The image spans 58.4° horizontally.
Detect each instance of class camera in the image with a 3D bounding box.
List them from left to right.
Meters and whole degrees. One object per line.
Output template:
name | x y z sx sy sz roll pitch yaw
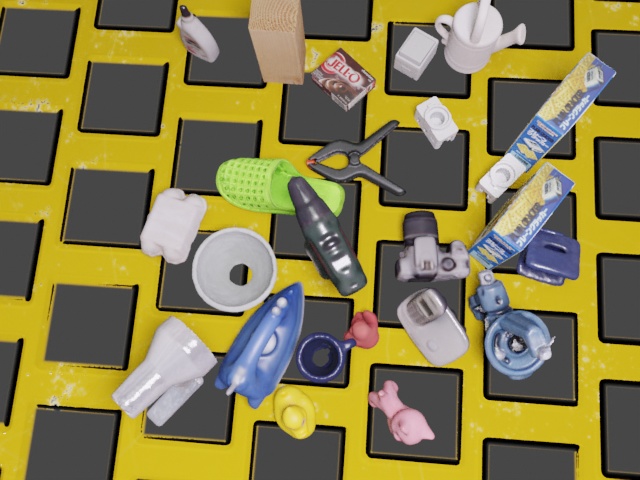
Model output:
camera | 0.217 0.011 1.122 0.143 0.101 0.137 -3 78 2

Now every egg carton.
egg carton | -0.297 -0.030 1.165 0.107 0.069 0.150 18 80 6

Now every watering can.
watering can | 0.324 -0.429 1.159 0.173 0.194 0.101 -6 78 1

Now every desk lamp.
desk lamp | -0.277 0.244 1.036 0.118 0.213 0.203 41 83 10

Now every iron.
iron | -0.104 0.184 1.078 0.118 0.141 0.258 27 81 7

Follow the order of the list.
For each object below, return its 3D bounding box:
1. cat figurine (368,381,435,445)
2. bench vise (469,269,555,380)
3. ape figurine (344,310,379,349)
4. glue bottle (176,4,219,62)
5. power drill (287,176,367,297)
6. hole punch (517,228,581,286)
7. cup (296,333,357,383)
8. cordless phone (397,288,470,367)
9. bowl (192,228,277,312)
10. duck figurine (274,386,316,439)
cat figurine | 0.148 0.324 1.053 0.067 0.118 0.127 -39 80 -5
bench vise | 0.334 0.157 1.027 0.121 0.220 0.207 -39 80 -5
ape figurine | 0.080 0.174 1.099 0.078 0.092 0.076 -29 79 -4
glue bottle | -0.264 -0.437 1.193 0.078 0.173 0.037 25 81 7
power drill | 0.010 0.004 1.076 0.075 0.208 0.229 -31 79 -4
hole punch | 0.447 0.028 1.115 0.108 0.091 0.101 16 80 5
cup | 0.014 0.218 1.091 0.118 0.095 0.091 -25 79 -3
cordless phone | 0.216 0.155 1.050 0.094 0.185 0.147 -36 79 -5
bowl | -0.164 0.063 1.139 0.167 0.075 0.167 0 79 2
duck figurine | -0.050 0.326 1.076 0.077 0.086 0.104 -27 79 -3
